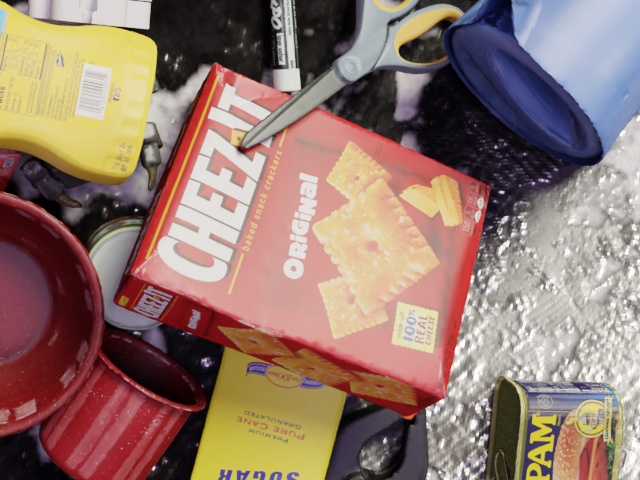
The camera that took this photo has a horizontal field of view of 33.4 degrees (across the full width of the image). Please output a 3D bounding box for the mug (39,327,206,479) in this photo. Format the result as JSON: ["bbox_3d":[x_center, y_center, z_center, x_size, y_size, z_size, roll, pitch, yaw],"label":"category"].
[{"bbox_3d":[-0.147,0.112,0.736,0.117,0.093,0.081,37,98,19],"label":"mug"}]

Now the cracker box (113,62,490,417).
[{"bbox_3d":[-0.005,0.001,0.706,0.213,0.072,0.164,23,64,-11],"label":"cracker box"}]

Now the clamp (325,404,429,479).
[{"bbox_3d":[0.017,0.182,0.790,0.120,0.039,0.171,24,91,-10],"label":"clamp"}]

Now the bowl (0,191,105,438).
[{"bbox_3d":[-0.221,0.045,0.695,0.162,0.055,0.162,-1,97,-10],"label":"bowl"}]

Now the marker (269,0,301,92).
[{"bbox_3d":[-0.026,-0.164,0.738,0.020,0.020,0.121,-5,99,-8],"label":"marker"}]

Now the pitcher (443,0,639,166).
[{"bbox_3d":[0.211,-0.172,0.719,0.145,0.149,0.243,43,84,-3],"label":"pitcher"}]

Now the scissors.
[{"bbox_3d":[0.016,-0.134,0.714,0.201,0.016,0.096,-22,89,-28],"label":"scissors"}]

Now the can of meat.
[{"bbox_3d":[0.175,0.155,0.799,0.084,0.057,0.102,3,98,-11],"label":"can of meat"}]

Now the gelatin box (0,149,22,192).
[{"bbox_3d":[-0.245,-0.039,0.682,0.089,0.030,0.073,-5,145,-41],"label":"gelatin box"}]

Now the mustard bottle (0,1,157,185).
[{"bbox_3d":[-0.201,-0.099,0.650,0.191,0.058,0.096,12,80,-18],"label":"mustard bottle"}]

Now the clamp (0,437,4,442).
[{"bbox_3d":[-0.306,0.133,0.735,0.210,0.036,0.164,-28,101,-5],"label":"clamp"}]

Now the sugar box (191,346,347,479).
[{"bbox_3d":[-0.036,0.140,0.754,0.093,0.048,0.176,14,87,3],"label":"sugar box"}]
